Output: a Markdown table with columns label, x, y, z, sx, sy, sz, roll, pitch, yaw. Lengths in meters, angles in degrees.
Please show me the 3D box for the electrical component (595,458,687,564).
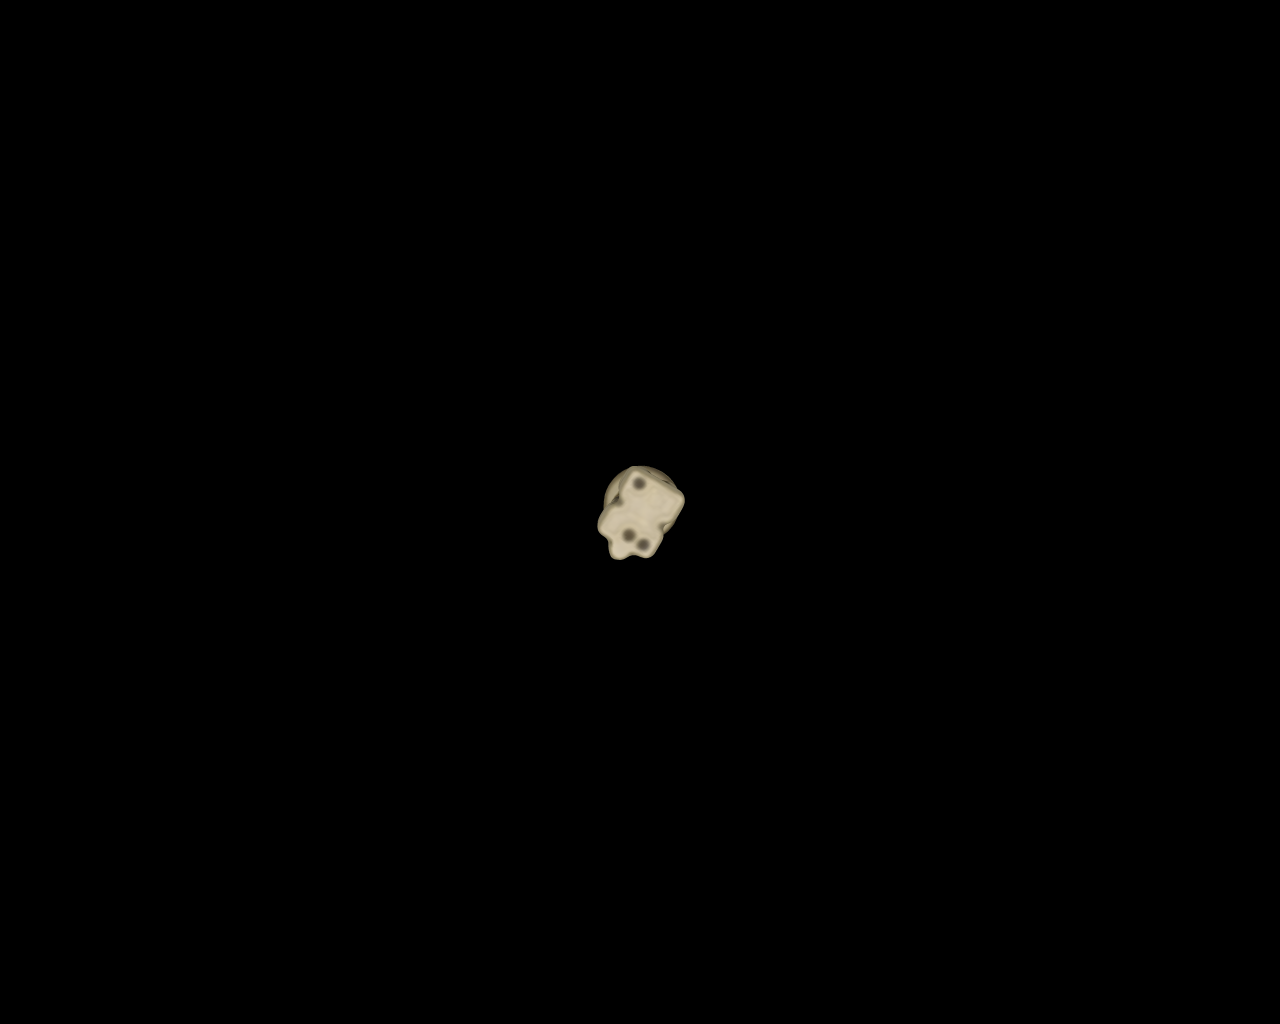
| label | x | y | z | sx | sy | sz | roll | pitch | yaw |
| --- | --- | --- | --- | --- | --- | --- | --- | --- | --- |
| electrical component | 0.001 | -0.003 | 0.650 | 0.048 | 0.066 | 0.055 | 31 | 8 | -5 |
